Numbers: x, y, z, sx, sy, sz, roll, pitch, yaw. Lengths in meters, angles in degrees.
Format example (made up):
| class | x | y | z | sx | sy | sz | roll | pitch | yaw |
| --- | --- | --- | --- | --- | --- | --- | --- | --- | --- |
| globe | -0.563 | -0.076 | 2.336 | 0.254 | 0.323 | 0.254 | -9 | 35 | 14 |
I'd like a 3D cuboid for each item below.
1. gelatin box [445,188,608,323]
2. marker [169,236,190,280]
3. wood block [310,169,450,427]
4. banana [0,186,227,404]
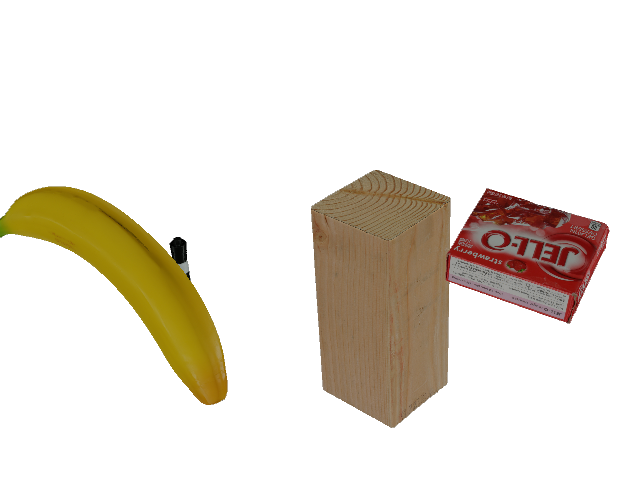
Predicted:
| class | x | y | z | sx | sy | sz | roll | pitch | yaw |
| --- | --- | --- | --- | --- | --- | --- | --- | --- | --- |
| gelatin box | 0.137 | 0.008 | 0.709 | 0.089 | 0.030 | 0.073 | 19 | 48 | 20 |
| marker | -0.155 | 0.050 | 1.207 | 0.020 | 0.121 | 0.020 | -2 | 30 | 1 |
| wood block | 0.058 | 0.054 | 0.975 | 0.091 | 0.206 | 0.090 | 24 | 42 | 37 |
| banana | -0.124 | 0.020 | 0.656 | 0.198 | 0.070 | 0.037 | 34 | 32 | 19 |
